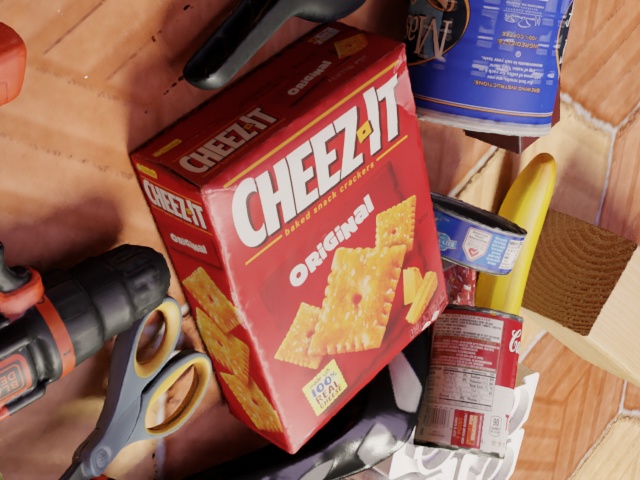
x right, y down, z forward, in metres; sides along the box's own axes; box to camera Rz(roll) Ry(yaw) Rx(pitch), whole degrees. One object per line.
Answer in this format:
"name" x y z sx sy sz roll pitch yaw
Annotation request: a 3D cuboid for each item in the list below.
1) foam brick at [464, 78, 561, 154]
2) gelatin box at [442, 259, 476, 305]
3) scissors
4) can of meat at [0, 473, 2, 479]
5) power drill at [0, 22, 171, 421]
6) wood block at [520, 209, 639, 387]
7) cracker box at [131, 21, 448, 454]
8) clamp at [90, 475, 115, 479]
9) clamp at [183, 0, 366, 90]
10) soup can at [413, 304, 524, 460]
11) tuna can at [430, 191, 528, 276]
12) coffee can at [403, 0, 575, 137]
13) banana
"foam brick" 0.137 -0.112 0.767 0.051 0.053 0.078 -36 133 -30
"gelatin box" 0.087 0.058 0.823 0.073 0.030 0.089 -26 127 -37
"scissors" -0.123 0.098 0.584 0.201 0.016 0.096 -35 125 -54
"can of meat" -0.206 0.152 0.528 0.083 0.058 0.102 -14 121 -46
"power drill" -0.156 -0.003 0.496 0.184 0.057 0.188 -32 131 -33
"wood block" 0.260 0.060 0.971 0.205 0.090 0.091 33 85 -52
"cracker box" -0.004 0.001 0.657 0.164 0.072 0.213 -39 135 -28
"clamp" -0.077 0.195 0.572 0.164 0.210 0.036 -2 114 -22
"clamp" -0.015 -0.163 0.581 0.171 0.039 0.120 -35 138 -39
"soup can" 0.106 0.102 0.766 0.068 0.069 0.102 22 74 -51
"tuna can" 0.102 -0.006 0.760 0.085 0.086 0.034 7 107 -50
"coffee can" 0.106 -0.144 0.667 0.102 0.103 0.140 -6 111 -46
"banana" 0.154 0.027 0.857 0.037 0.070 0.198 11 94 -14
